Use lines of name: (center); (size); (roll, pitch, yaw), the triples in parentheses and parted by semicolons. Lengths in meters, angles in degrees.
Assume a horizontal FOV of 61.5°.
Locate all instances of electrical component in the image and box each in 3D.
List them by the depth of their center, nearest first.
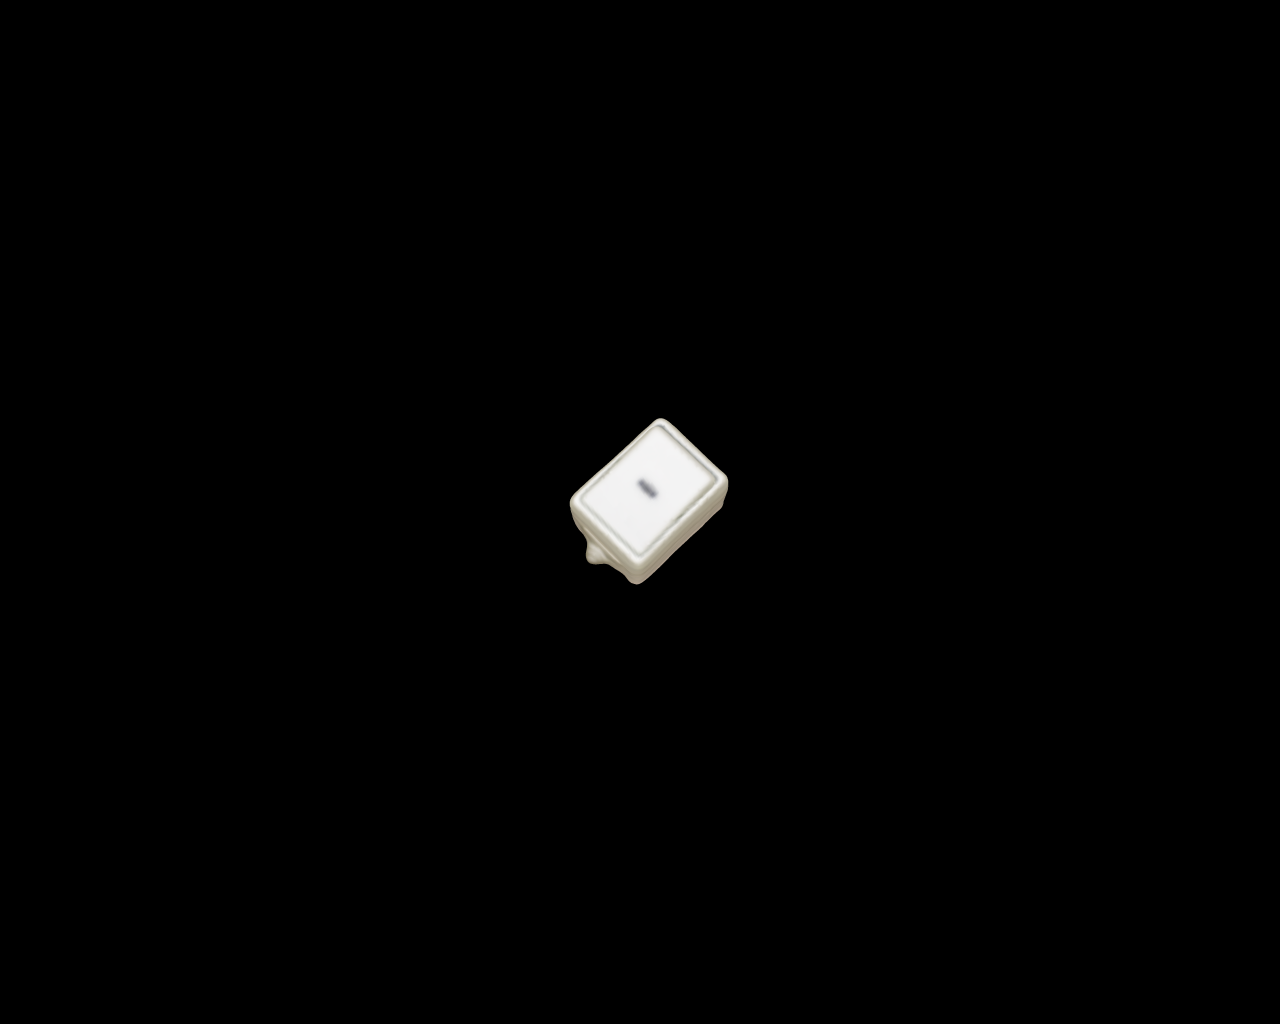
electrical component: (0.001, -0.003, 0.650); (0.096, 0.062, 0.061); (-43, -12, -11)
